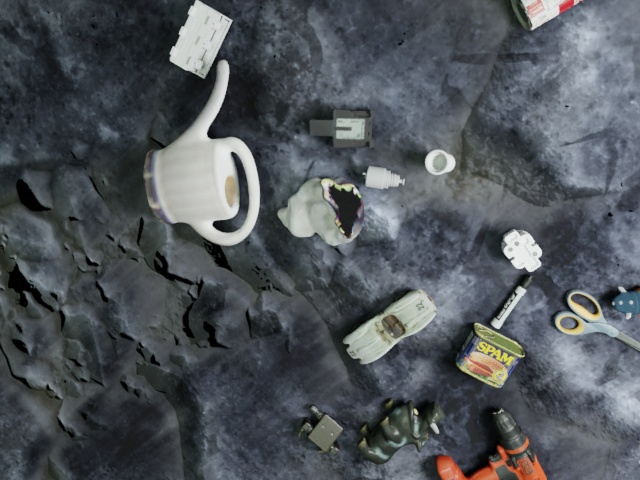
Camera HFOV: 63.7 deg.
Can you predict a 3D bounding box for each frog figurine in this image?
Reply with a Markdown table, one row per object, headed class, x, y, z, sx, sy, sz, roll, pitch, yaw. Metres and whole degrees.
| class | x | y | z | sx | sy | sz | roll | pitch | yaw |
| --- | --- | --- | --- | --- | --- | --- | --- | --- | --- |
| frog figurine | 0.003 | -0.050 | 0.990 | 0.158 | 0.125 | 0.136 | -20 | 110 | 50 |

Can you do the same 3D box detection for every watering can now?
| class | x | y | z | sx | sy | sz | roll | pitch | yaw |
| --- | --- | --- | --- | --- | --- | --- | --- | --- | --- |
| watering can | -0.233 | -0.155 | 0.995 | 0.224 | 0.105 | 0.345 | -6 | 101 | 13 |
